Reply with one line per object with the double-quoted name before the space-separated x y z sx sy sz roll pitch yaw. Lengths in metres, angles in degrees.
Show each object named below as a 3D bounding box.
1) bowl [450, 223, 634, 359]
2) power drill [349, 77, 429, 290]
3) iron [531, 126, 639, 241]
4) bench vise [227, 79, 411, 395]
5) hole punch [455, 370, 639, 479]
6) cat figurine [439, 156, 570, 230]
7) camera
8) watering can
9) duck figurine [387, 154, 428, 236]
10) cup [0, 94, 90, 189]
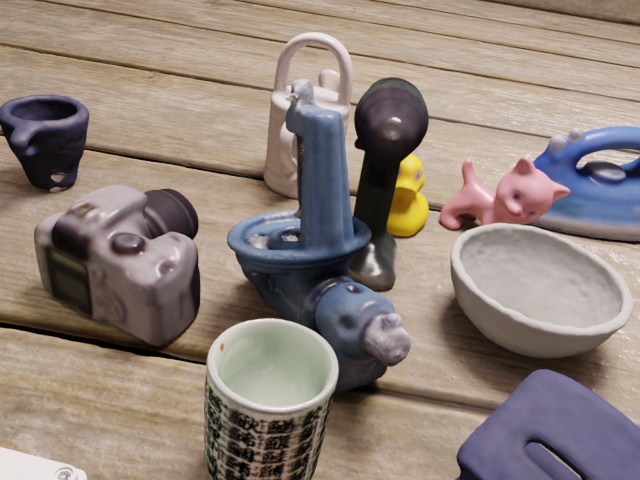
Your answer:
"bowl" 0.198 0.058 0.546 0.167 0.075 0.167 6 33 -4
"power drill" 0.059 -0.060 0.566 0.075 0.208 0.229 10 33 2
"iron" 0.363 -0.088 0.744 0.258 0.141 0.118 3 34 -9
"bench vise" 0.012 -0.002 0.458 0.206 0.220 0.122 31 39 29
"hole punch" 0.153 0.156 0.372 0.101 0.091 0.108 -20 43 -36
"cat figurine" 0.218 -0.053 0.677 0.127 0.118 0.067 30 39 29
"camera" -0.160 0.001 0.519 0.143 0.101 0.137 21 35 18
"watering can" -0.013 -0.161 0.714 0.101 0.194 0.172 4 34 -7
"duck figurine" 0.100 -0.066 0.696 0.077 0.086 0.104 10 33 1
"cup" -0.307 -0.099 0.639 0.091 0.095 0.117 6 34 -5
